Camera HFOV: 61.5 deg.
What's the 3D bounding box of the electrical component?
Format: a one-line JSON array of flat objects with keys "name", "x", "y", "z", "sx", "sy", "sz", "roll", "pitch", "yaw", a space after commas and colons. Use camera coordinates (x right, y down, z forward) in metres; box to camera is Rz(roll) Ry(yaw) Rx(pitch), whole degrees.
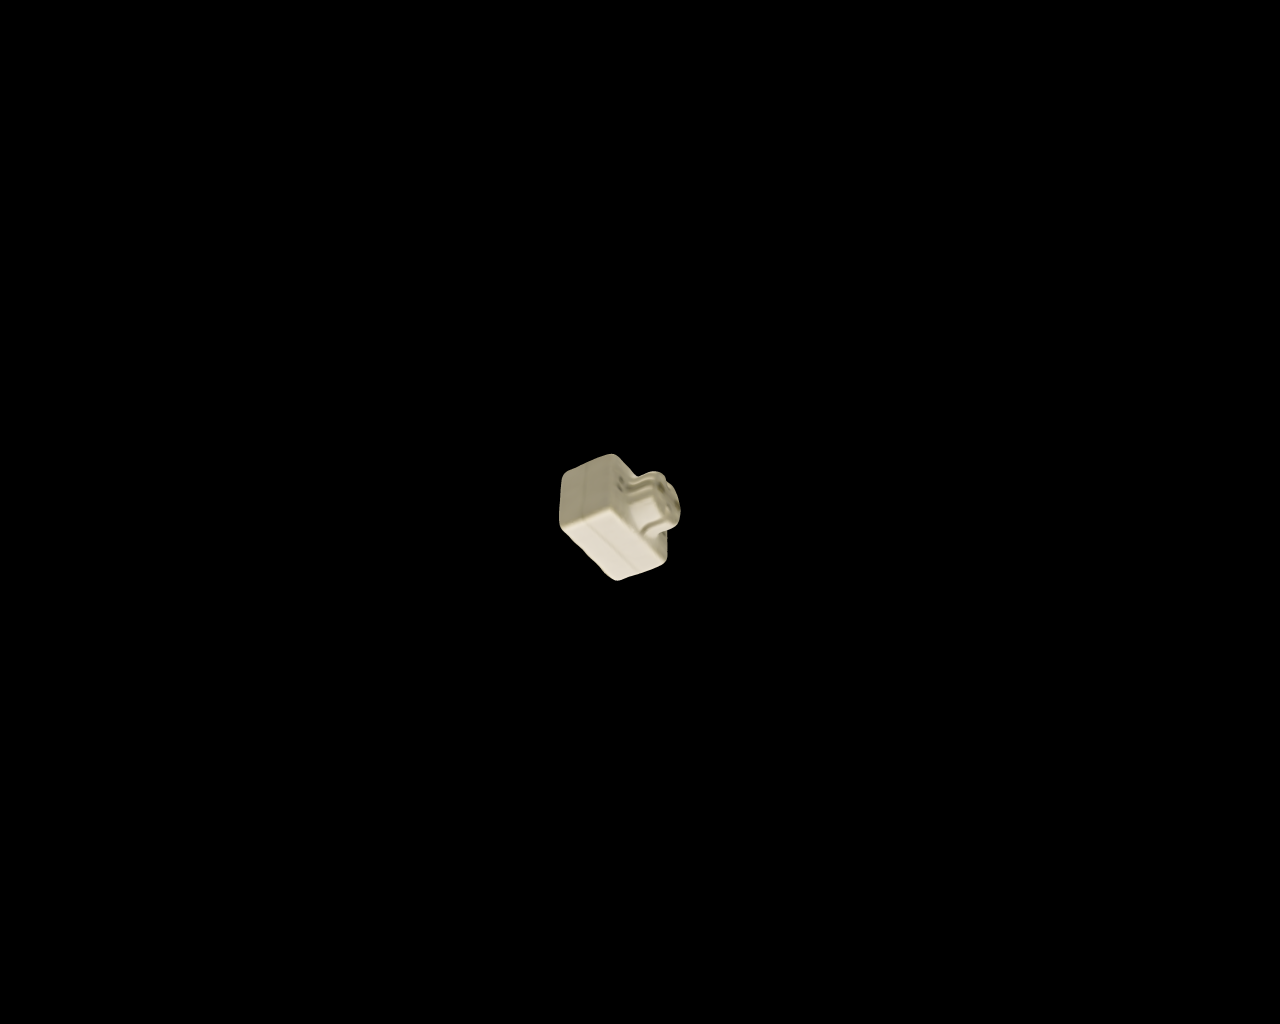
[{"name": "electrical component", "x": 0.001, "y": -0.003, "z": 0.650, "sx": 0.076, "sy": 0.047, "sz": 0.065, "roll": -22, "pitch": -45, "yaw": 24}]
